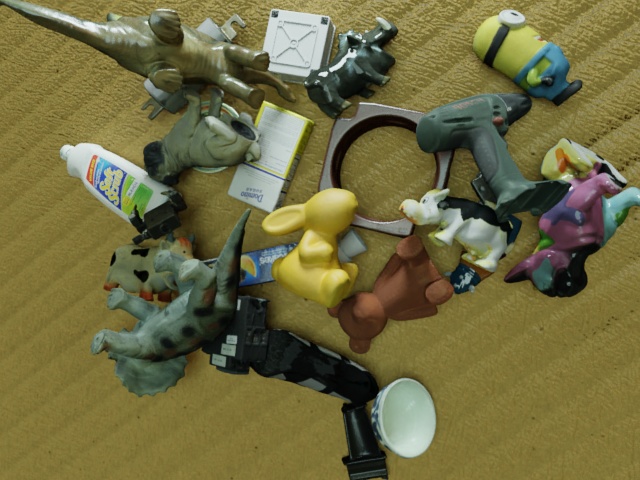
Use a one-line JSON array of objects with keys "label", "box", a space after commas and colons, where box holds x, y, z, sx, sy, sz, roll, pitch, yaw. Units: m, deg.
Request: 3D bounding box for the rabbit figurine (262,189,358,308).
[{"label": "rabbit figurine", "box": [-0.002, -0.003, 0.837, 0.163, 0.122, 0.173, 25, 107, 21]}]

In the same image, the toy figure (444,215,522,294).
[{"label": "toy figure", "box": [0.264, 0.024, 0.864, 0.057, 0.064, 0.154, 27, 103, -27]}]

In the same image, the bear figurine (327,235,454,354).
[{"label": "bear figurine", "box": [0.105, 0.094, 0.865, 0.196, 0.132, 0.120, -30, 73, 5]}]

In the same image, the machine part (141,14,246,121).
[{"label": "machine part", "box": [-0.231, -0.310, 0.962, 0.243, 0.079, 0.079, -42, 82, 10]}]

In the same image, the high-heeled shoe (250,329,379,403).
[{"label": "high-heeled shoe", "box": [-0.018, 0.218, 0.935, 0.249, 0.145, 0.086, 14, 79, 40]}]

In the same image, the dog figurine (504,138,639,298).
[{"label": "dog figurine", "box": [0.365, -0.020, 0.819, 0.219, 0.108, 0.192, -56, 36, 28]}]

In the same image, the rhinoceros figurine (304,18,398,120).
[{"label": "rhinoceros figurine", "box": [0.057, -0.286, 0.890, 0.190, 0.073, 0.112, -42, 96, -11]}]

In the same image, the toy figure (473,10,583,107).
[{"label": "toy figure", "box": [0.323, -0.281, 0.843, 0.089, 0.082, 0.180, -43, 84, 9]}]

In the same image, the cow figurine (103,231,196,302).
[{"label": "cow figurine", "box": [-0.291, 0.045, 0.953, 0.195, 0.085, 0.127, 6, 88, 33]}]

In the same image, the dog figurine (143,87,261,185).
[{"label": "dog figurine", "box": [-0.205, -0.144, 0.925, 0.172, 0.121, 0.190, 50, 119, 19]}]

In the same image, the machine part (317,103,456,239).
[{"label": "machine part", "box": [0.109, -0.112, 0.884, 0.202, 0.087, 0.201, 13, 93, 10]}]

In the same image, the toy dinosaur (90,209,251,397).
[{"label": "toy dinosaur", "box": [-0.217, 0.121, 0.865, 0.405, 0.192, 0.131, -32, 46, 15]}]

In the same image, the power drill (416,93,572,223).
[{"label": "power drill", "box": [0.270, -0.133, 0.782, 0.232, 0.086, 0.207, -12, 65, -25]}]

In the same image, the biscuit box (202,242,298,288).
[{"label": "biscuit box", "box": [-0.103, 0.046, 0.939, 0.203, 0.063, 0.059, -12, 89, 12]}]

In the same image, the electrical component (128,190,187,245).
[{"label": "electrical component", "box": [-0.276, -0.042, 0.912, 0.102, 0.078, 0.045, -26, 124, -1]}]

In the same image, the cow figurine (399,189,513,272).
[{"label": "cow figurine", "box": [0.204, -0.032, 0.796, 0.167, 0.068, 0.098, 31, 92, -11]}]

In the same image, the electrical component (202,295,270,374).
[{"label": "electrical component", "box": [-0.145, 0.160, 0.920, 0.115, 0.058, 0.134, 2, 82, 45]}]

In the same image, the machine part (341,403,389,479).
[{"label": "machine part", "box": [0.069, 0.341, 0.914, 0.084, 0.039, 0.138, -10, 89, 16]}]

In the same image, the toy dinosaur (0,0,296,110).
[{"label": "toy dinosaur", "box": [-0.241, -0.284, 0.807, 0.199, 0.471, 0.105, 35, 109, 52]}]

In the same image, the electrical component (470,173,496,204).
[{"label": "electrical component", "box": [0.277, -0.083, 0.880, 0.094, 0.021, 0.063, -32, 83, 11]}]
